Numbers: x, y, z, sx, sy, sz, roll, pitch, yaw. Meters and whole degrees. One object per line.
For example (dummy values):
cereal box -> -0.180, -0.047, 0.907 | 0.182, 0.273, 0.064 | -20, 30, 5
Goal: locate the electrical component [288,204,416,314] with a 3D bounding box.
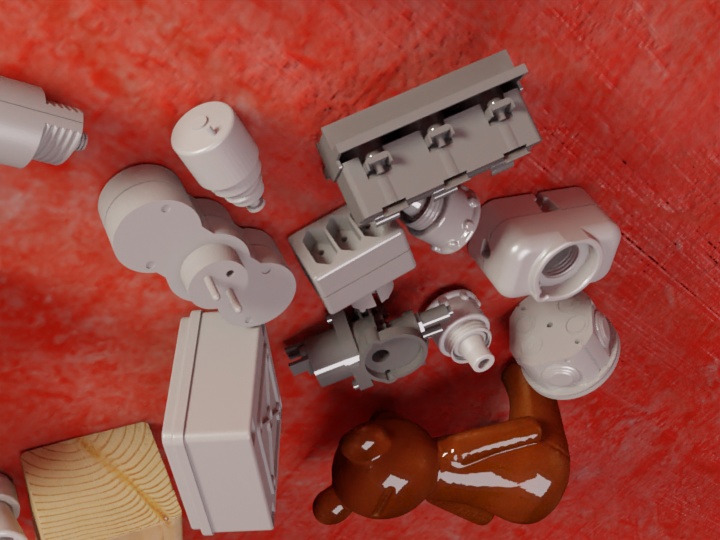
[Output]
electrical component -> 0.000, 0.000, 0.716 | 0.066, 0.047, 0.076 | -30, 137, -5

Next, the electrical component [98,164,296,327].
electrical component -> -0.090, -0.002, 0.642 | 0.052, 0.073, 0.138 | -44, 136, 12

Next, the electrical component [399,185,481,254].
electrical component -> 0.045, -0.041, 0.709 | 0.062, 0.048, 0.048 | 24, 114, -35

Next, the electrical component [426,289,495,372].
electrical component -> 0.077, 0.048, 0.794 | 0.048, 0.062, 0.048 | -16, 135, -17

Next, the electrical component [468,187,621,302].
electrical component -> 0.134, -0.017, 0.770 | 0.095, 0.059, 0.053 | -10, 133, -23

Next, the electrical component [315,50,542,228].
electrical component -> 0.043, -0.076, 0.651 | 0.121, 0.063, 0.079 | -24, 177, -9

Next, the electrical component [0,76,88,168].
electrical component -> -0.178, -0.075, 0.547 | 0.081, 0.043, 0.043 | 12, 121, -37

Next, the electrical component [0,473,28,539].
electrical component -> -0.249, 0.169, 0.718 | 0.045, 0.055, 0.045 | -16, 135, -17

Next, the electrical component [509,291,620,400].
electrical component -> 0.157, 0.056, 0.836 | 0.080, 0.080, 0.051 | -37, 132, 5

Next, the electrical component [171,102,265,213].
electrical component -> -0.077, -0.062, 0.621 | 0.040, 0.040, 0.078 | -33, 137, 0

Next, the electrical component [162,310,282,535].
electrical component -> -0.086, 0.099, 0.706 | 0.056, 0.108, 0.108 | -3, 134, 3
